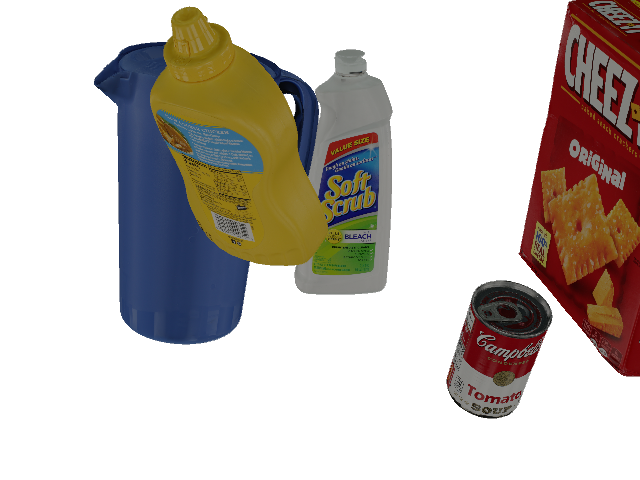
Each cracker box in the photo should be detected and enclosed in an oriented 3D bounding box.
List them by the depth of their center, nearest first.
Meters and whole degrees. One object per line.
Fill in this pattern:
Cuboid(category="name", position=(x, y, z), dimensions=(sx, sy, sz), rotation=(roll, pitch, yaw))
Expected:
Cuboid(category="cracker box", position=(0.214, -0.039, 0.738), dimensions=(0.072, 0.214, 0.164), rotation=(-7, 34, -15))

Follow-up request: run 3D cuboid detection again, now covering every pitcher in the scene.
Cuboid(category="pitcher", position=(-0.100, -0.040, 0.907), dimensions=(0.149, 0.243, 0.144), rotation=(16, 25, 19))

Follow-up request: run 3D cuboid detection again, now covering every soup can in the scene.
Cuboid(category="soup can", position=(0.150, 0.094, 0.913), dimensions=(0.068, 0.102, 0.068), rotation=(7, 38, -5))

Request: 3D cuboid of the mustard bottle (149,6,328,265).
Cuboid(category="mustard bottle", position=(-0.058, -0.066, 0.677), dimensions=(0.096, 0.058, 0.191), rotation=(19, -32, 29))

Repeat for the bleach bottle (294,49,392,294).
Cuboid(category="bleach bottle", position=(0.022, -0.069, 1.091), dimensions=(0.102, 0.251, 0.068), rotation=(0, 25, 1))
